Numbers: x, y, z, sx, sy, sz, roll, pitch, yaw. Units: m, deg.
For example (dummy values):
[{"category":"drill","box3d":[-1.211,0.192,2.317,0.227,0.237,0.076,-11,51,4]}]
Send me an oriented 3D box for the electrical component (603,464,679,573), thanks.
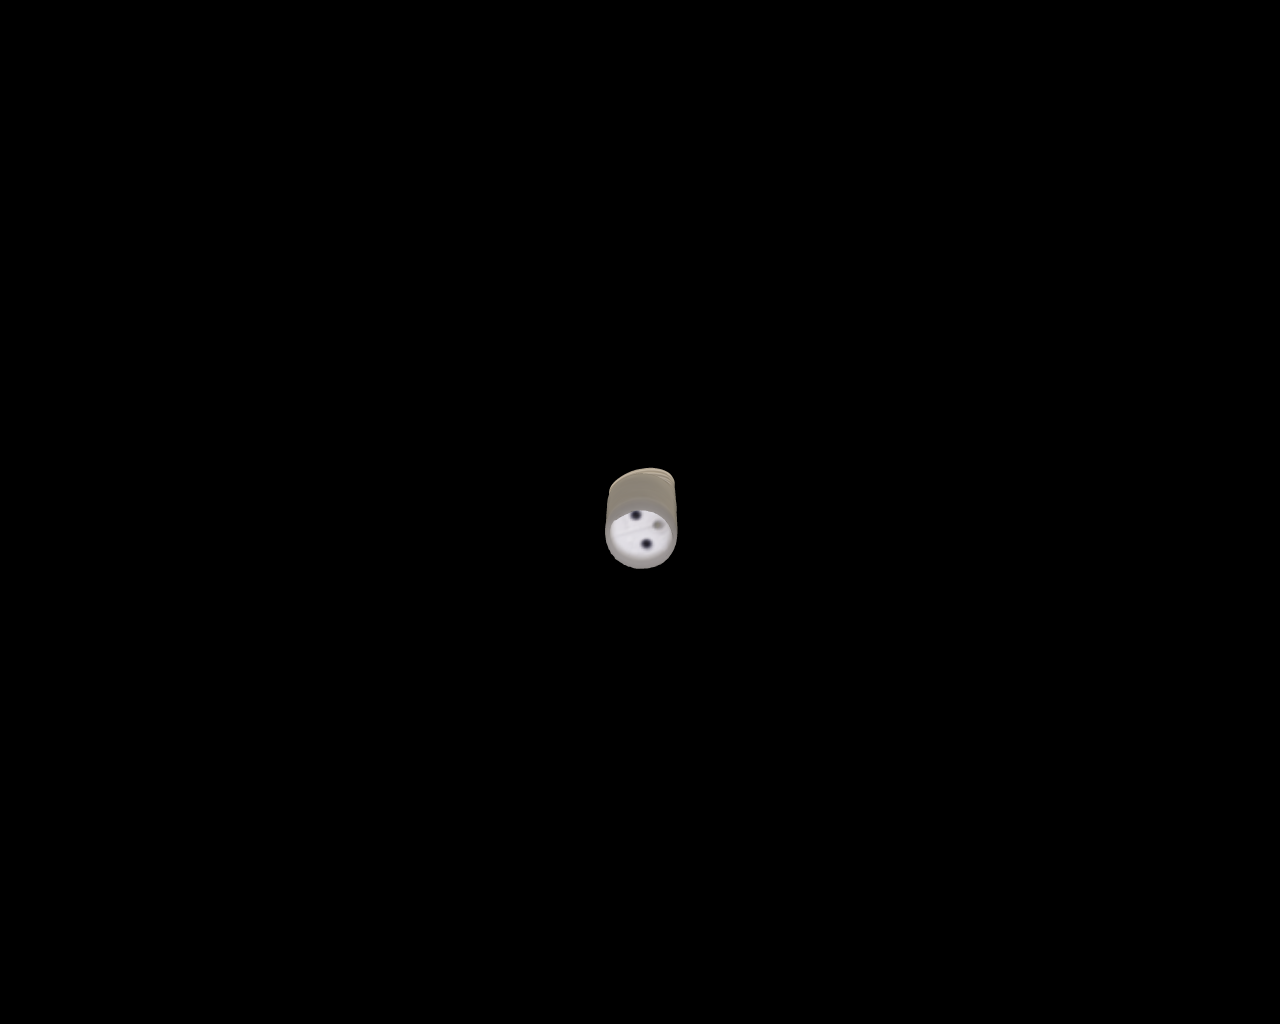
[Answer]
[{"category":"electrical component","box3d":[0.001,-0.003,0.650,0.043,0.043,0.081,0,29,0]}]
